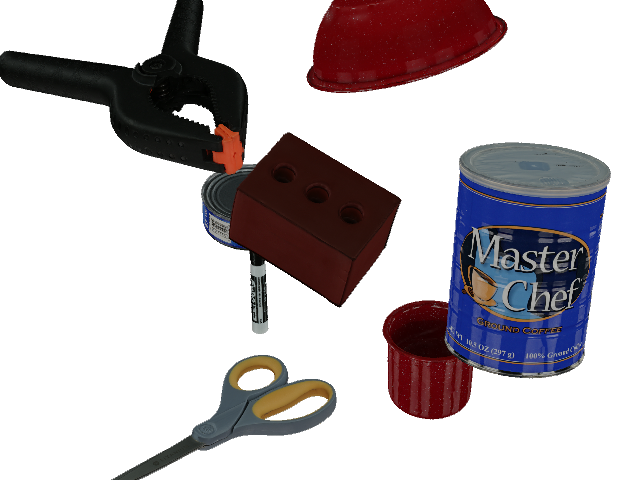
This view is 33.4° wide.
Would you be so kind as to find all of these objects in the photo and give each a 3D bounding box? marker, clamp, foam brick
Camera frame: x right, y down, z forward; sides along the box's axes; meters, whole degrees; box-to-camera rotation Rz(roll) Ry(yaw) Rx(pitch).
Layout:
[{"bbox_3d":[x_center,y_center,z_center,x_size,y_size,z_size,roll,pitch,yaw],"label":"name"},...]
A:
[{"bbox_3d":[-0.070,0.052,1.202,0.020,0.121,0.020,0,32,0],"label":"marker"},{"bbox_3d":[-0.106,-0.114,0.745,0.164,0.036,0.210,-33,49,-27],"label":"clamp"},{"bbox_3d":[-0.004,-0.012,0.591,0.078,0.053,0.051,31,-32,13],"label":"foam brick"}]

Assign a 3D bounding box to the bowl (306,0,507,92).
[{"bbox_3d":[0.060,-0.171,0.829,0.162,0.055,0.162,-15,24,6],"label":"bowl"}]

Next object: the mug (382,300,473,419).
[{"bbox_3d":[0.114,0.112,1.038,0.093,0.081,0.117,26,42,35],"label":"mug"}]

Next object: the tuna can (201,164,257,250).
[{"bbox_3d":[-0.061,-0.029,0.931,0.086,0.034,0.086,2,38,-1],"label":"tuna can"}]

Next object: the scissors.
[{"bbox_3d":[-0.085,0.130,0.785,0.201,0.016,0.096,-12,33,-25],"label":"scissors"}]

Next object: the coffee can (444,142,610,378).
[{"bbox_3d":[0.144,0.012,0.758,0.103,0.140,0.103,2,22,-1],"label":"coffee can"}]
